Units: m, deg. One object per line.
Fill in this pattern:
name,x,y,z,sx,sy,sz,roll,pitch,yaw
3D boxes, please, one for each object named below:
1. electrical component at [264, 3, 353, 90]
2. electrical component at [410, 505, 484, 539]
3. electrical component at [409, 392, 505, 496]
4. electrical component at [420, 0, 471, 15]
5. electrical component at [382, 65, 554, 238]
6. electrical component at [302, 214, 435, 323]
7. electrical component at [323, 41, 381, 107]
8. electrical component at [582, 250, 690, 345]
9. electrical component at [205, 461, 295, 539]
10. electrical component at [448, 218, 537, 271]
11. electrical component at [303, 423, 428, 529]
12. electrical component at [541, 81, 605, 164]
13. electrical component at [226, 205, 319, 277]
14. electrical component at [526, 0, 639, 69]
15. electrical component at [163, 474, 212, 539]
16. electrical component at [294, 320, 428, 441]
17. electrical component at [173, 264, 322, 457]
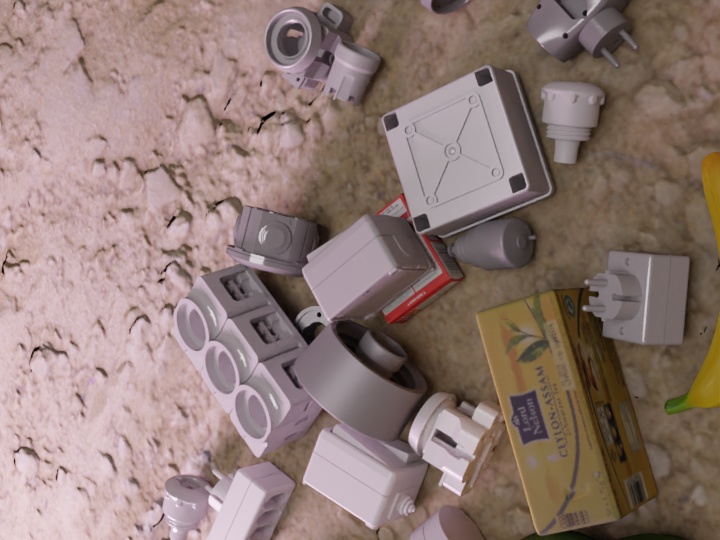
electrical component,-0.048,-0.201,0.953,0.058,0.057,0.078,42,111,25
electrical component,0.107,0.247,0.862,0.073,0.052,0.138,-46,68,24
electrical component,0.077,0.135,0.878,0.057,0.058,0.078,29,105,26
electrical component,0.065,-0.248,0.882,0.078,0.058,0.057,-41,67,25
electrical component,0.087,-0.094,0.870,0.109,0.056,0.108,-22,79,30
electrical component,0.000,0.000,0.885,0.096,0.062,0.061,-40,69,28
electrical component,-0.008,-0.171,0.940,0.040,0.040,0.046,35,113,27
electrical component,0.194,0.019,0.785,0.047,0.077,0.065,10,97,63
electrical component,-0.115,0.216,1.005,0.076,0.047,0.083,33,107,28
electrical component,0.104,-0.019,0.870,0.078,0.040,0.040,-6,87,47
electrical component,0.011,0.172,0.916,0.096,0.062,0.061,27,104,29
electrical component,0.162,-0.114,0.831,0.048,0.048,0.062,12,104,32
electrical component,-0.076,-0.026,0.960,0.080,0.080,0.051,16,94,31
electrical component,0.179,-0.188,0.818,0.077,0.043,0.079,-46,68,24
electrical component,-0.170,0.233,1.042,0.048,0.048,0.062,25,110,30
electrical component,0.006,0.084,0.895,0.108,0.108,0.060,42,105,25
electrical component,-0.101,0.081,0.970,0.150,0.062,0.089,52,136,21
